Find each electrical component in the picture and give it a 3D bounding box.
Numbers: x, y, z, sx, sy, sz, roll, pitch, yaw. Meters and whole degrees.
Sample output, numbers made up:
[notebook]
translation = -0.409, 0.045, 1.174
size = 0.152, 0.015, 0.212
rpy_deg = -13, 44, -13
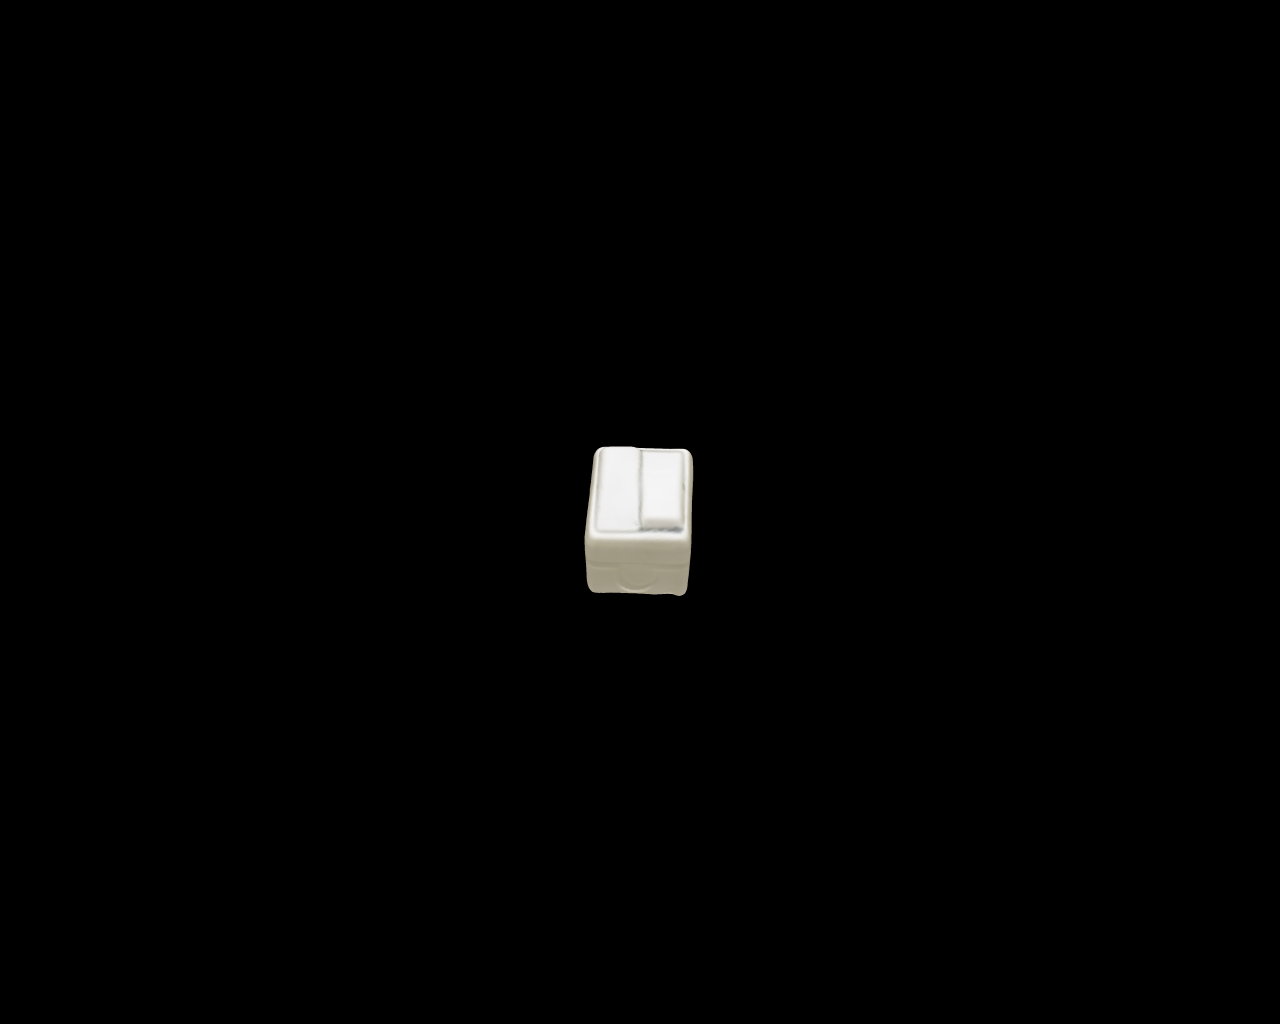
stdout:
[electrical component]
translation = 0.001, -0.003, 0.650
size = 0.062, 0.096, 0.061
rpy_deg = 2, -43, 2
